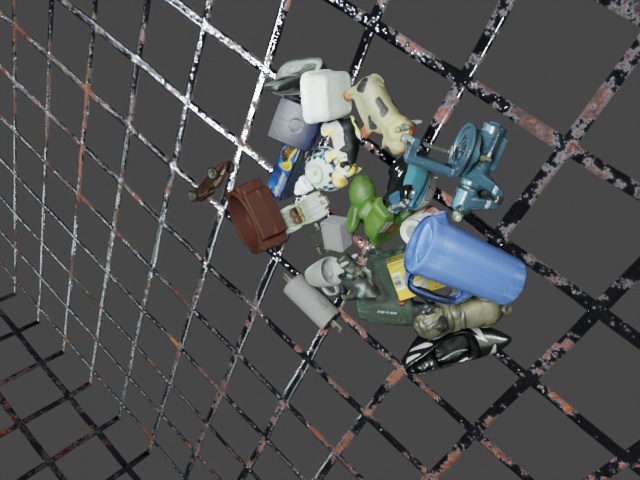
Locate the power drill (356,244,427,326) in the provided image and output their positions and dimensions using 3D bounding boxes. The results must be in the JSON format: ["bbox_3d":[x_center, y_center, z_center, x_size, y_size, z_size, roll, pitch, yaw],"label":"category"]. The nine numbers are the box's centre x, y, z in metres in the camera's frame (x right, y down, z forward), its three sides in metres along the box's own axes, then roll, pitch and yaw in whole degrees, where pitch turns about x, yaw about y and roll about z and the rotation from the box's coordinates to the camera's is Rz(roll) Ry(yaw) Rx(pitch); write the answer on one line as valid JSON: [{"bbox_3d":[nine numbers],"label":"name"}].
[{"bbox_3d":[0.200,0.115,1.350,0.232,0.086,0.207,-7,106,15],"label":"power drill"}]

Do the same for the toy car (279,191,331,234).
[{"bbox_3d":[-0.049,-0.075,1.497,0.202,0.056,0.073,-24,93,43],"label":"toy car"}]

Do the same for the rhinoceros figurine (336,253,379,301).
[{"bbox_3d":[0.110,0.122,1.443,0.190,0.073,0.112,51,134,9],"label":"rhinoceros figurine"}]

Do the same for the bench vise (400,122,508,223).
[{"bbox_3d":[0.274,-0.155,1.124,0.241,0.129,0.223,17,117,-7],"label":"bench vise"}]

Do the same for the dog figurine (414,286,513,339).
[{"bbox_3d":[0.322,0.173,1.213,0.172,0.190,0.121,-10,103,40],"label":"dog figurine"}]

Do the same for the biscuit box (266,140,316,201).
[{"bbox_3d":[-0.082,-0.201,1.464,0.059,0.063,0.202,42,130,19],"label":"biscuit box"}]

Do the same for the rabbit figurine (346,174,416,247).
[{"bbox_3d":[0.132,-0.080,1.332,0.170,0.121,0.159,59,143,28],"label":"rabbit figurine"}]

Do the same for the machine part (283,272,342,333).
[{"bbox_3d":[-0.024,0.181,1.577,0.243,0.079,0.079,43,130,18],"label":"machine part"}]

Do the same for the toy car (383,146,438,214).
[{"bbox_3d":[0.214,-0.124,1.220,0.103,0.161,0.109,27,152,-22],"label":"toy car"}]

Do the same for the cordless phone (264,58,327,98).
[{"bbox_3d":[-0.084,-0.379,1.299,0.147,0.184,0.088,12,122,41],"label":"cordless phone"}]

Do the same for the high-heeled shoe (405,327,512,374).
[{"bbox_3d":[0.321,0.270,1.287,0.249,0.145,0.086,-20,97,44],"label":"high-heeled shoe"}]

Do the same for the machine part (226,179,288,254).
[{"bbox_3d":[-0.188,-0.064,1.551,0.201,0.087,0.201,-14,101,64],"label":"machine part"}]

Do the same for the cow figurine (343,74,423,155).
[{"bbox_3d":[0.148,-0.285,1.228,0.127,0.085,0.195,-26,90,48],"label":"cow figurine"}]

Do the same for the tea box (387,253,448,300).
[{"bbox_3d":[0.250,0.066,1.256,0.170,0.068,0.098,-18,98,10],"label":"tea box"}]

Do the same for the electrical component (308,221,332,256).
[{"bbox_3d":[-0.003,-0.005,1.514,0.063,0.021,0.094,-22,95,44],"label":"electrical component"}]

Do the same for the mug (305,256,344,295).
[{"bbox_3d":[0.012,0.104,1.519,0.107,0.081,0.109,-15,105,55],"label":"mug"}]

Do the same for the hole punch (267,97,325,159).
[{"bbox_3d":[-0.059,-0.285,1.330,0.116,0.092,0.142,27,103,20],"label":"hole punch"}]

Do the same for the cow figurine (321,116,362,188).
[{"bbox_3d":[0.065,-0.215,1.321,0.098,0.068,0.167,-9,90,33],"label":"cow figurine"}]

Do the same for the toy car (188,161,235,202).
[{"bbox_3d":[-0.334,-0.178,1.665,0.202,0.089,0.053,-35,85,41],"label":"toy car"}]
